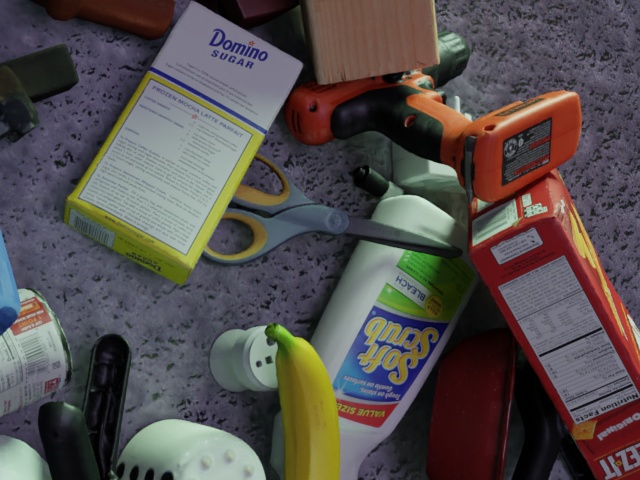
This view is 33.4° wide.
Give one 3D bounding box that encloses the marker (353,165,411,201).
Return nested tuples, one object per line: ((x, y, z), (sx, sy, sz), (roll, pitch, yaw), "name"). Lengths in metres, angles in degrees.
((0.074, -0.025, 0.854), (0.121, 0.020, 0.020), (31, 67, -26), "marker")

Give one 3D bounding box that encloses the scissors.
((-0.005, 0.001, 0.761), (0.201, 0.016, 0.096), (29, 78, -3), "scissors")

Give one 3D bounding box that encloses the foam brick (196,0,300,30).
((-0.061, -0.192, 0.772), (0.051, 0.053, 0.078), (-27, 97, -33), "foam brick")

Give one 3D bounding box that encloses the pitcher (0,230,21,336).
((-0.253, -0.049, 0.554), (0.144, 0.149, 0.243), (-13, 76, -41), "pitcher")

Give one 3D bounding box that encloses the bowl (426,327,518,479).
((0.113, 0.136, 0.802), (0.055, 0.162, 0.162), (7, 75, 10), "bowl")

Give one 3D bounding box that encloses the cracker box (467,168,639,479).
((0.185, 0.050, 0.784), (0.213, 0.072, 0.164), (58, 18, -15), "cracker box")

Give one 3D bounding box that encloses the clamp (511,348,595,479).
((0.192, 0.157, 0.887), (0.164, 0.036, 0.210), (-1, 82, -43), "clamp")

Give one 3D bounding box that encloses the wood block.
((0.024, -0.226, 0.747), (0.091, 0.090, 0.206), (-9, 117, -2), "wood block")

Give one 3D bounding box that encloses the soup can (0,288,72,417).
((-0.206, 0.075, 0.626), (0.102, 0.069, 0.068), (-23, 95, -34), "soup can")

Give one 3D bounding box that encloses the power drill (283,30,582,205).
((0.094, -0.098, 0.785), (0.184, 0.188, 0.057), (-29, 127, -32), "power drill")

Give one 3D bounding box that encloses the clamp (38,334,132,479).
((-0.142, 0.149, 0.632), (0.039, 0.120, 0.171), (4, 97, 10), "clamp")

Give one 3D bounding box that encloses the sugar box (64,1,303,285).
((-0.090, -0.068, 0.725), (0.093, 0.048, 0.176), (29, 64, -5), "sugar box")

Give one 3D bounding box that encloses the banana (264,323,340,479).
((-0.014, 0.148, 0.696), (0.069, 0.037, 0.198), (-6, 93, -50), "banana")

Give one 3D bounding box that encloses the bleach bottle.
((0.038, 0.095, 0.787), (0.102, 0.068, 0.250), (36, 67, -24), "bleach bottle")
